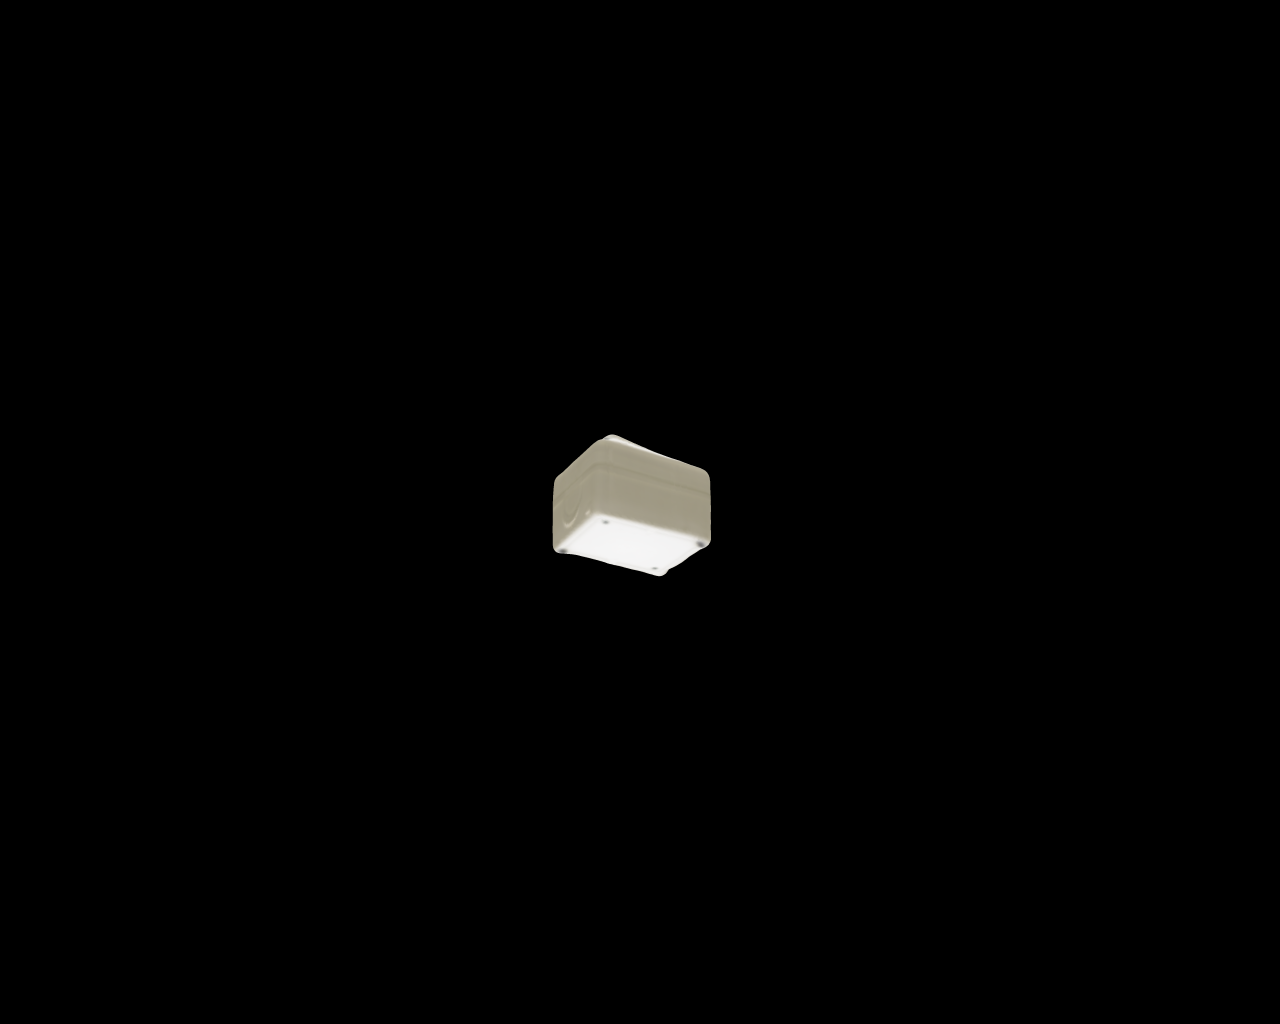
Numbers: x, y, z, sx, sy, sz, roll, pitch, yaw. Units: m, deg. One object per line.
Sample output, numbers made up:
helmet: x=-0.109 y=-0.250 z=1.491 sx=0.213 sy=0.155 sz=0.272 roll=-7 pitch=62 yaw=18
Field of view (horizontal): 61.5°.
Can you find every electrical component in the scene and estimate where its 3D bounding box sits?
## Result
electrical component: x=0.001 y=-0.003 z=0.650 sx=0.096 sy=0.061 sz=0.061 roll=15 pitch=-32 yaw=-27
